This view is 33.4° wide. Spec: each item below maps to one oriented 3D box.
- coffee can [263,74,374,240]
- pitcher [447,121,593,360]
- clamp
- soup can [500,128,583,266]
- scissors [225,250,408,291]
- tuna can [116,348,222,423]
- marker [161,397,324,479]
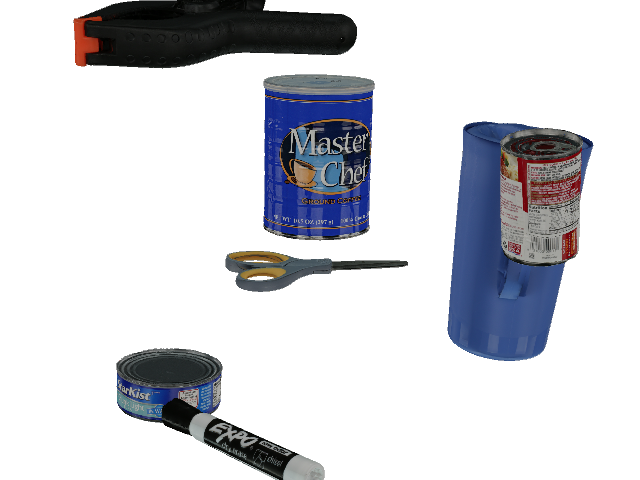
[{"bbox_3d":[-0.003,-0.081,1.003,0.103,0.140,0.103,1,15,0],"label":"coffee can"},{"bbox_3d":[0.202,0.003,1.124,0.148,0.243,0.145,-9,22,-39],"label":"pitcher"},{"bbox_3d":[-0.076,-0.136,0.671,0.171,0.039,0.120,-7,21,-26],"label":"clamp"},{"bbox_3d":[0.189,-0.037,0.913,0.068,0.102,0.068,-4,24,2],"label":"soup can"},{"bbox_3d":[-0.007,0.035,1.161,0.202,0.016,0.096,4,22,5],"label":"scissors"},{"bbox_3d":[-0.123,0.118,0.870,0.086,0.034,0.086,3,13,-1],"label":"tuna can"},{"bbox_3d":[-0.049,0.118,0.625,0.121,0.020,0.020,16,10,37],"label":"marker"}]
